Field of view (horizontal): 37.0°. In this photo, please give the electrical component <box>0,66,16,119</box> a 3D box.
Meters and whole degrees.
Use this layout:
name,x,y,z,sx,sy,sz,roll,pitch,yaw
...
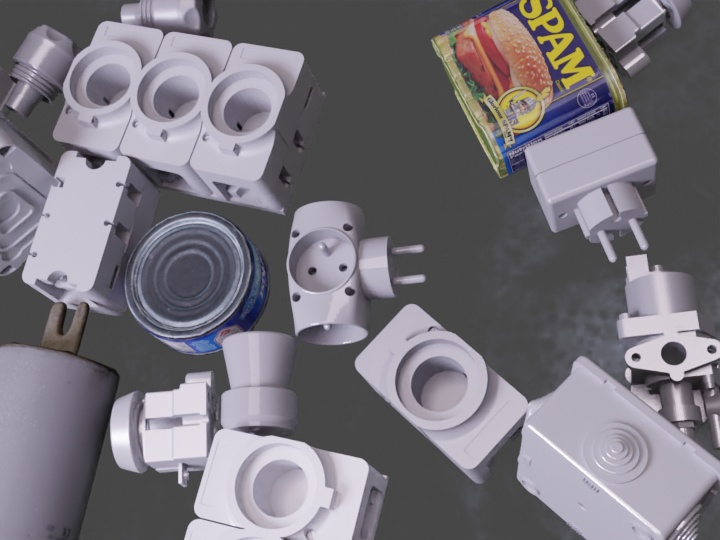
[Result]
name,x,y,z,sx,sy,sz,roll,pitch,yaw
electrical component,-0.314,-0.110,0.753,0.109,0.056,0.108,20,75,20

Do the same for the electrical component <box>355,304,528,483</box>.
name,x,y,z,sx,sy,sz,roll,pitch,yaw
electrical component,0.047,0.068,0.595,0.089,0.055,0.050,41,84,24

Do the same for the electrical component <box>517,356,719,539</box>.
name,x,y,z,sx,sy,sz,roll,pitch,yaw
electrical component,0.126,0.103,0.540,0.100,0.099,0.048,40,71,23

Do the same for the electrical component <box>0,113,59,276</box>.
name,x,y,z,sx,sy,sz,roll,pitch,yaw
electrical component,-0.239,-0.054,0.682,0.078,0.113,0.057,-41,69,-3

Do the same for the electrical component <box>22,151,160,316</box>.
name,x,y,z,sx,sy,sz,roll,pitch,yaw
electrical component,-0.167,-0.021,0.682,0.050,0.055,0.089,8,72,17

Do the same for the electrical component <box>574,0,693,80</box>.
name,x,y,z,sx,sy,sz,roll,pitch,yaw
electrical component,0.168,-0.157,0.657,0.055,0.048,0.066,-38,66,7

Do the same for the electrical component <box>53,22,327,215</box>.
name,x,y,z,sx,sy,sz,roll,pitch,yaw
electrical component,-0.111,-0.101,0.695,0.150,0.061,0.089,13,73,18

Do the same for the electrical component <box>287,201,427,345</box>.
name,x,y,z,sx,sy,sz,roll,pitch,yaw
electrical component,0.000,0.000,0.639,0.079,0.044,0.077,-6,68,12

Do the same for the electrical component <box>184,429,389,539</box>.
name,x,y,z,sx,sy,sz,roll,pitch,yaw
electrical component,-0.050,0.170,0.577,0.089,0.061,0.150,9,72,17

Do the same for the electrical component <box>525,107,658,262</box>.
name,x,y,z,sx,sy,sz,roll,pitch,yaw
electrical component,0.140,-0.041,0.618,0.066,0.047,0.076,-21,66,6

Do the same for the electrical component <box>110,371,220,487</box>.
name,x,y,z,sx,sy,sz,roll,pitch,yaw
electrical component,-0.114,0.094,0.632,0.055,0.048,0.066,-5,68,4

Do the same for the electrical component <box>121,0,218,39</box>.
name,x,y,z,sx,sy,sz,roll,pitch,yaw
electrical component,-0.133,-0.176,0.740,0.062,0.043,0.043,0,70,15

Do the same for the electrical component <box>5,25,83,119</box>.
name,x,y,z,sx,sy,sz,roll,pitch,yaw
electrical component,-0.222,-0.135,0.746,0.043,0.043,0.062,26,79,21

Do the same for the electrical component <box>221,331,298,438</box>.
name,x,y,z,sx,sy,sz,roll,pitch,yaw
electrical component,-0.059,0.068,0.628,0.045,0.045,0.055,-6,69,12
